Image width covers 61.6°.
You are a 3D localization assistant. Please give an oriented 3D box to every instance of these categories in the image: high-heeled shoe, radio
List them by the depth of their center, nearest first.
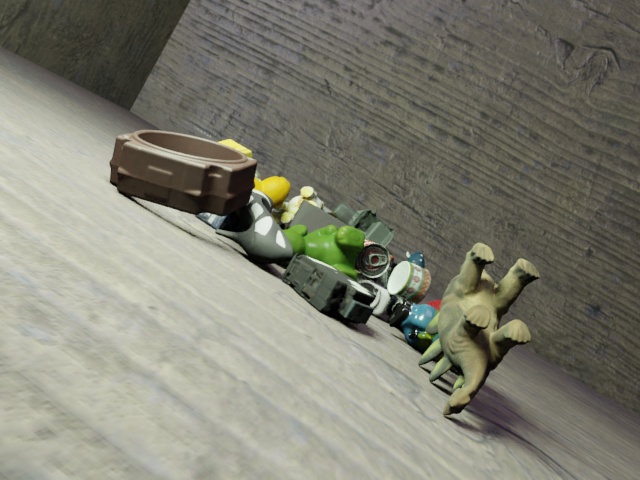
[{"bbox_3d":[-0.084,-0.028,0.963,0.145,0.086,0.249,15,25,12],"label":"high-heeled shoe"},{"bbox_3d":[-0.003,-0.004,1.226,0.131,0.073,0.229,30,-11,3],"label":"radio"}]

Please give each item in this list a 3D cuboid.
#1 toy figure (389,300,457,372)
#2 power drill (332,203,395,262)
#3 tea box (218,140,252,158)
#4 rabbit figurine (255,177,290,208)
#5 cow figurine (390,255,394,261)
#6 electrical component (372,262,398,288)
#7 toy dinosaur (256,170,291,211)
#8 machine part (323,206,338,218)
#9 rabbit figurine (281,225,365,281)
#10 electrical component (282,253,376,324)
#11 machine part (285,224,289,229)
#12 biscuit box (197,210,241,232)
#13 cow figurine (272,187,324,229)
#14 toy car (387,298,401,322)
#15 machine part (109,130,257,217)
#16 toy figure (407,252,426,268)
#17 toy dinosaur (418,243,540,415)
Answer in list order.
[{"bbox_3d":[0.216,0.170,0.949,0.180,0.082,0.089,33,-27,0],"label":"toy figure"},{"bbox_3d":[0.133,-0.013,1.427,0.232,0.086,0.207,42,-1,-4],"label":"power drill"},{"bbox_3d":[-0.228,-0.141,1.071,0.169,0.068,0.098,-23,37,-30],"label":"tea box"},{"bbox_3d":[-0.155,-0.110,1.245,0.173,0.162,0.122,5,12,-22],"label":"rabbit figurine"},{"bbox_3d":[0.116,0.079,1.280,0.085,0.127,0.195,30,-10,-8],"label":"cow figurine"},{"bbox_3d":[0.110,0.089,1.158,0.119,0.075,0.047,-10,-12,22],"label":"electrical component"},{"bbox_3d":[-0.146,-0.098,1.520,0.404,0.131,0.192,33,14,-41],"label":"toy dinosaur"},{"bbox_3d":[-0.013,-0.063,1.450,0.079,0.079,0.243,28,5,-27],"label":"machine part"},{"bbox_3d":[-0.021,0.013,1.032,0.170,0.121,0.159,12,7,-22],"label":"rabbit figurine"},{"bbox_3d":[0.022,0.082,0.853,0.114,0.058,0.134,23,8,-46],"label":"electrical component"},{"bbox_3d":[-0.029,0.006,1.444,0.179,0.056,0.179,30,5,-3],"label":"machine part"},{"bbox_3d":[-0.171,-0.052,1.069,0.059,0.062,0.202,33,5,11],"label":"biscuit box"},{"bbox_3d":[-0.075,-0.068,1.348,0.098,0.167,0.068,26,43,-72],"label":"cow figurine"},{"bbox_3d":[0.184,0.155,1.120,0.073,0.056,0.201,31,4,5],"label":"toy car"},{"bbox_3d":[-0.216,-0.115,0.874,0.201,0.087,0.201,17,15,7],"label":"machine part"},{"bbox_3d":[0.202,0.098,1.250,0.064,0.154,0.058,29,1,-40],"label":"toy figure"},{"bbox_3d":[0.230,0.103,0.818,0.105,0.198,0.471,31,36,6],"label":"toy dinosaur"}]
